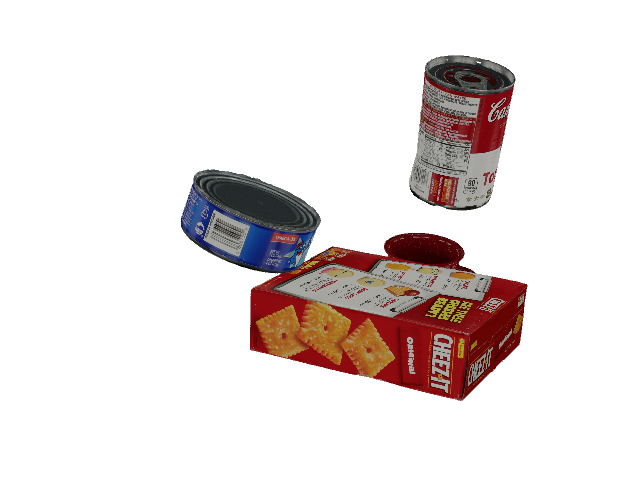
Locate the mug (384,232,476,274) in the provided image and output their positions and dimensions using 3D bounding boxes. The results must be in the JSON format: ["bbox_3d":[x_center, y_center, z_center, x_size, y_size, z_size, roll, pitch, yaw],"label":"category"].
[{"bbox_3d":[0.128,0.049,1.239,0.117,0.081,0.093,13,25,21],"label":"mug"}]

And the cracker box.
[{"bbox_3d":[0.065,0.073,1.002,0.214,0.072,0.163,11,19,26],"label":"cracker box"}]

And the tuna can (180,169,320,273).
[{"bbox_3d":[-0.045,-0.012,0.685,0.086,0.034,0.086,19,18,-7],"label":"tuna can"}]

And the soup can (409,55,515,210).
[{"bbox_3d":[0.107,-0.082,0.823,0.068,0.102,0.068,5,30,-3],"label":"soup can"}]
